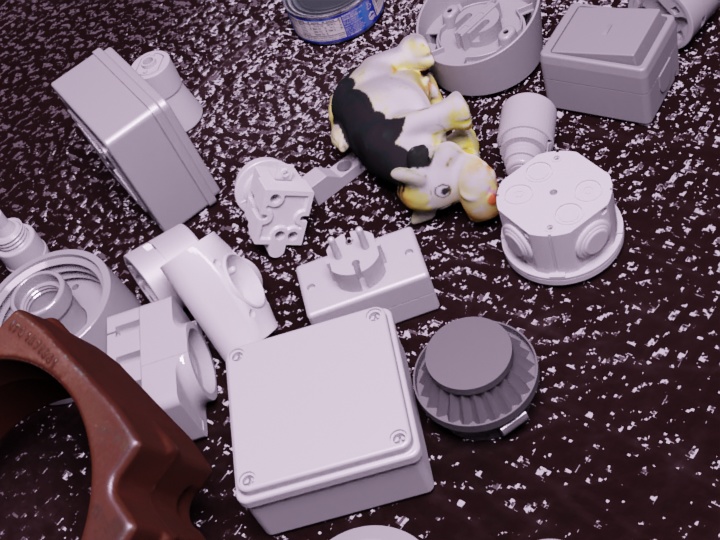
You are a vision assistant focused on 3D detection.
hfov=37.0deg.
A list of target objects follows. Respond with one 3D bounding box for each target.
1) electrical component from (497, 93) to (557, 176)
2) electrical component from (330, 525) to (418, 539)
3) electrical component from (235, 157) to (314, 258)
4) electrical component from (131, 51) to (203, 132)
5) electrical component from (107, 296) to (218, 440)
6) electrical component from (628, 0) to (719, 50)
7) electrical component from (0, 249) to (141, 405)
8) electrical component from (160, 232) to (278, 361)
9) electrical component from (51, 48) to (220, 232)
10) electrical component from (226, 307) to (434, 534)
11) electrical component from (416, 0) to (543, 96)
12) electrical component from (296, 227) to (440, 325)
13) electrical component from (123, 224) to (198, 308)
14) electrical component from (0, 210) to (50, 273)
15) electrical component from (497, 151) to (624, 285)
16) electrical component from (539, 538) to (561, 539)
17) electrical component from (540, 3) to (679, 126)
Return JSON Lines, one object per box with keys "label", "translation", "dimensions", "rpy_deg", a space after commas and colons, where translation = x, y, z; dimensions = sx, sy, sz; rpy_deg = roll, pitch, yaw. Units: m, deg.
{"label": "electrical component", "translation": [0.117, -0.090, 0.761], "dimensions": [0.040, 0.040, 0.078], "rpy_deg": [-1, 52, 19]}
{"label": "electrical component", "translation": [0.009, 0.180, 0.566], "dimensions": [0.080, 0.051, 0.080], "rpy_deg": [-10, 49, 12]}
{"label": "electrical component", "translation": [-0.064, -0.052, 0.785], "dimensions": [0.048, 0.066, 0.055], "rpy_deg": [1, 32, -25]}
{"label": "electrical component", "translation": [-0.163, -0.149, 0.894], "dimensions": [0.044, 0.065, 0.044], "rpy_deg": [-10, 49, 12]}
{"label": "electrical component", "translation": [-0.130, 0.068, 0.710], "dimensions": [0.056, 0.050, 0.089], "rpy_deg": [-18, 48, 6]}
{"label": "electrical component", "translation": [0.237, -0.200, 0.802], "dimensions": [0.055, 0.055, 0.047], "rpy_deg": [29, 62, 36]}
{"label": "electrical component", "translation": [-0.215, 0.034, 0.762], "dimensions": [0.108, 0.060, 0.108], "rpy_deg": [-10, 49, 12]}
{"label": "electrical component", "translation": [-0.089, 0.013, 0.733], "dimensions": [0.044, 0.077, 0.079], "rpy_deg": [-32, 6, 18]}
{"label": "electrical component", "translation": [-0.172, -0.099, 0.827], "dimensions": [0.056, 0.108, 0.109], "rpy_deg": [-38, 49, -10]}
{"label": "electrical component", "translation": [-0.020, 0.090, 0.649], "dimensions": [0.109, 0.056, 0.108], "rpy_deg": [-17, 48, 6]}
{"label": "electrical component", "translation": [0.094, -0.185, 0.833], "dimensions": [0.099, 0.064, 0.099], "rpy_deg": [-10, 49, 12]}
{"label": "electrical component", "translation": [0.000, 0.000, 0.704], "dimensions": [0.083, 0.075, 0.047], "rpy_deg": [-20, 48, 3]}
{"label": "electrical component", "translation": [-0.133, 0.000, 0.767], "dimensions": [0.047, 0.055, 0.055], "rpy_deg": [-36, 49, -16]}
{"label": "electrical component", "translation": [-0.266, -0.023, 0.828], "dimensions": [0.035, 0.061, 0.035], "rpy_deg": [-10, 49, 12]}
{"label": "electrical component", "translation": [0.130, -0.034, 0.702], "dimensions": [0.080, 0.051, 0.080], "rpy_deg": [-10, 49, 12]}
{"label": "electrical component", "translation": [0.099, 0.169, 0.545], "dimensions": [0.055, 0.047, 0.055], "rpy_deg": [-10, 49, 12]}
{"label": "electrical component", "translation": [0.175, -0.154, 0.780], "dimensions": [0.096, 0.061, 0.061], "rpy_deg": [16, 59, 30]}
